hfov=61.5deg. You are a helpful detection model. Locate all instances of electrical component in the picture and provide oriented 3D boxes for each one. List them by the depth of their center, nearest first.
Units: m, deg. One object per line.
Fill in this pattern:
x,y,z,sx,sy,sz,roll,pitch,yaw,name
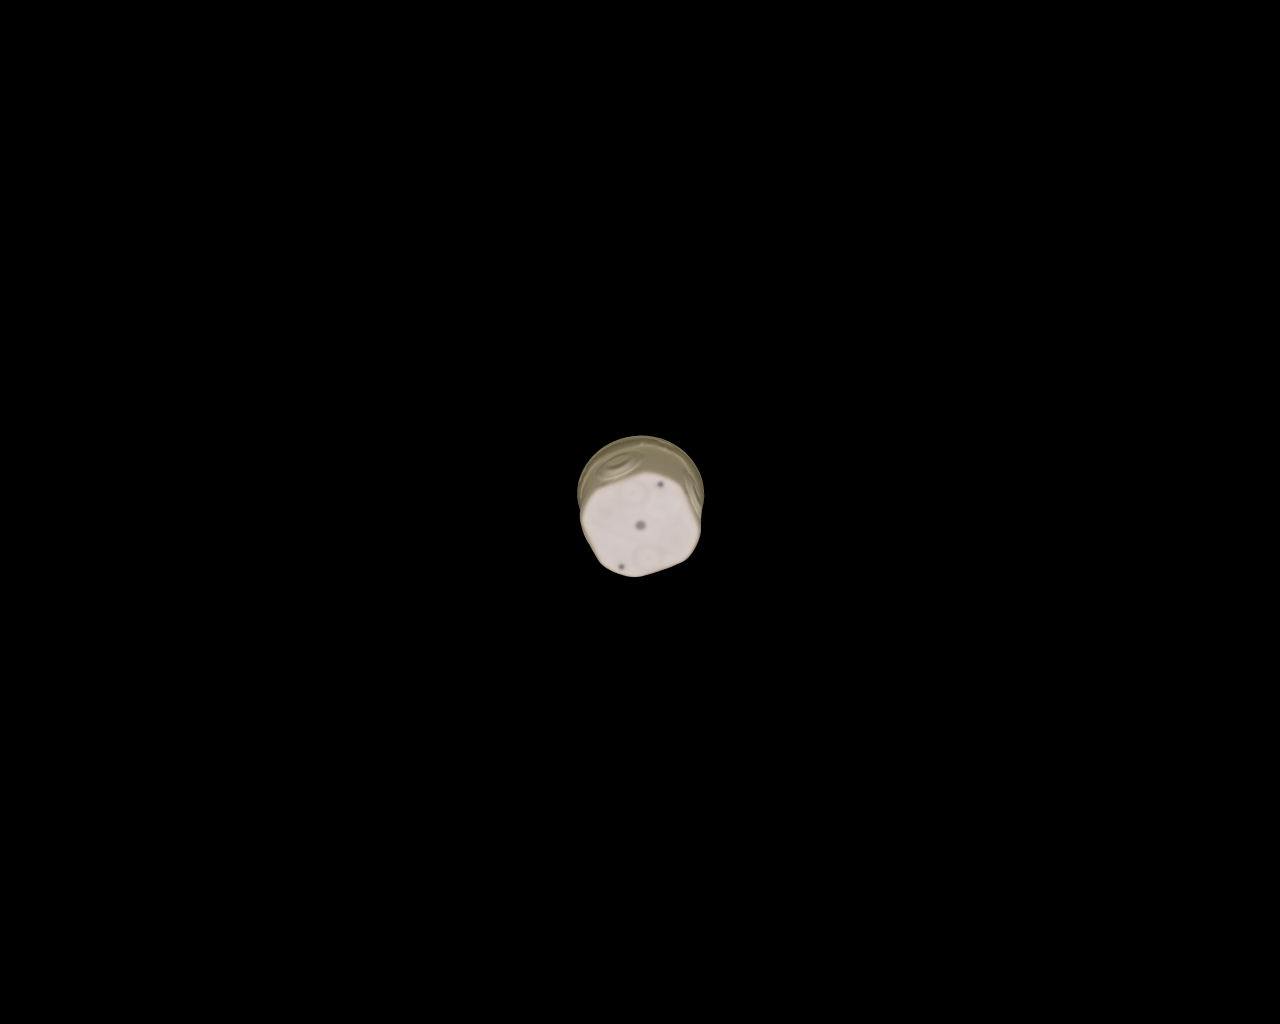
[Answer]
0.001,-0.003,0.650,0.080,0.080,0.051,0,25,0,electrical component
